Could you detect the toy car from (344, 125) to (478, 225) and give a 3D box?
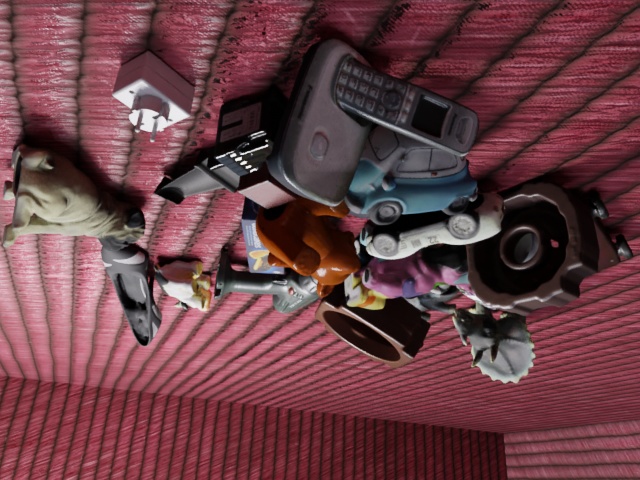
[{"bbox_3d":[0.104,-0.086,0.603,0.162,0.109,0.102,-2,138,-9],"label":"toy car"}]

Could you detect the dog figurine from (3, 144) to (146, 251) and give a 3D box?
[{"bbox_3d":[-0.321,-0.056,0.744,0.190,0.121,0.172,4,162,-36],"label":"dog figurine"}]

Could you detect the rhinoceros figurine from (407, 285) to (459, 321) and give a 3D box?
[{"bbox_3d":[0.200,0.092,1.009,0.112,0.073,0.190,21,153,-10],"label":"rhinoceros figurine"}]

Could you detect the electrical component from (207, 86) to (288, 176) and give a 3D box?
[{"bbox_3d":[-0.088,-0.114,0.597,0.119,0.075,0.047,-8,154,29],"label":"electrical component"}]

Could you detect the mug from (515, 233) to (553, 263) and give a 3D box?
[{"bbox_3d":[0.309,0.021,0.804,0.107,0.109,0.081,8,152,-42],"label":"mug"}]

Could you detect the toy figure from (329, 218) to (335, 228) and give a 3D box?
[{"bbox_3d":[-0.002,-0.001,0.843,0.058,0.064,0.154,34,164,31],"label":"toy figure"}]

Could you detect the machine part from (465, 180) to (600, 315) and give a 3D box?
[{"bbox_3d":[0.275,0.011,0.709,0.056,0.179,0.179,19,151,-36],"label":"machine part"}]

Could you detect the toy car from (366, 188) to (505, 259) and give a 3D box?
[{"bbox_3d":[0.155,-0.020,0.747,0.202,0.073,0.056,-16,118,34],"label":"toy car"}]

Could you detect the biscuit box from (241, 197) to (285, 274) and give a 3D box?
[{"bbox_3d":[-0.082,-0.010,0.830,0.063,0.059,0.202,4,155,-1],"label":"biscuit box"}]

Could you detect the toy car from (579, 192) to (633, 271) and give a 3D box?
[{"bbox_3d":[0.389,-0.007,0.786,0.089,0.053,0.202,-30,139,28],"label":"toy car"}]

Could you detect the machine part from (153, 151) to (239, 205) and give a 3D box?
[{"bbox_3d":[-0.156,-0.082,0.715,0.139,0.039,0.084,-14,155,30],"label":"machine part"}]

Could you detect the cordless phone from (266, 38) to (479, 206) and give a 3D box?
[{"bbox_3d":[0.053,-0.093,0.518,0.184,0.146,0.089,19,173,-5],"label":"cordless phone"}]

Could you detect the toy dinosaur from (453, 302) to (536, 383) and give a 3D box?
[{"bbox_3d":[0.370,0.213,1.096,0.131,0.192,0.404,-5,152,22],"label":"toy dinosaur"}]

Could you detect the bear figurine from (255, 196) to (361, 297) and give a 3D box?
[{"bbox_3d":[0.006,0.011,0.714,0.132,0.120,0.195,20,164,45],"label":"bear figurine"}]

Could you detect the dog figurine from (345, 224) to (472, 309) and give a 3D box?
[{"bbox_3d":[0.163,0.052,0.881,0.219,0.108,0.191,5,152,-11],"label":"dog figurine"}]

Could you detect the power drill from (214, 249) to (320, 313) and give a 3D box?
[{"bbox_3d":[-0.088,0.069,0.992,0.207,0.086,0.232,3,155,-17],"label":"power drill"}]

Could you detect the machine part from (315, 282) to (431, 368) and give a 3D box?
[{"bbox_3d":[0.098,0.154,1.040,0.201,0.087,0.201,33,158,5],"label":"machine part"}]

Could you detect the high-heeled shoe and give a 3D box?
[{"bbox_3d":[-0.361,0.105,1.011,0.086,0.145,0.248,-1,156,7],"label":"high-heeled shoe"}]

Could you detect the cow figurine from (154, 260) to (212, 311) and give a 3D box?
[{"bbox_3d":[-0.271,0.096,1.069,0.098,0.068,0.167,7,152,5],"label":"cow figurine"}]
